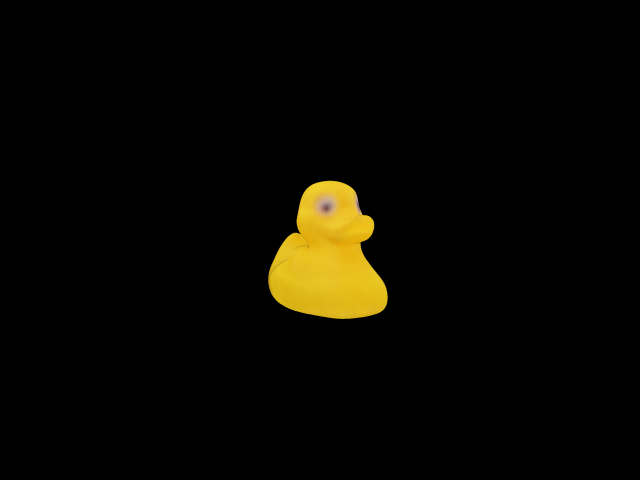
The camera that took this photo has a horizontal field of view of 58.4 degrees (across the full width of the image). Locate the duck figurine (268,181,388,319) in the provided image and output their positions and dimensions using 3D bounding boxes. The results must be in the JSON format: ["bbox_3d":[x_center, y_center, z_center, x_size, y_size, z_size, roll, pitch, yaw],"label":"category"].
[{"bbox_3d":[0.004,0.001,0.400,0.078,0.086,0.104,-6,11,-31],"label":"duck figurine"}]
